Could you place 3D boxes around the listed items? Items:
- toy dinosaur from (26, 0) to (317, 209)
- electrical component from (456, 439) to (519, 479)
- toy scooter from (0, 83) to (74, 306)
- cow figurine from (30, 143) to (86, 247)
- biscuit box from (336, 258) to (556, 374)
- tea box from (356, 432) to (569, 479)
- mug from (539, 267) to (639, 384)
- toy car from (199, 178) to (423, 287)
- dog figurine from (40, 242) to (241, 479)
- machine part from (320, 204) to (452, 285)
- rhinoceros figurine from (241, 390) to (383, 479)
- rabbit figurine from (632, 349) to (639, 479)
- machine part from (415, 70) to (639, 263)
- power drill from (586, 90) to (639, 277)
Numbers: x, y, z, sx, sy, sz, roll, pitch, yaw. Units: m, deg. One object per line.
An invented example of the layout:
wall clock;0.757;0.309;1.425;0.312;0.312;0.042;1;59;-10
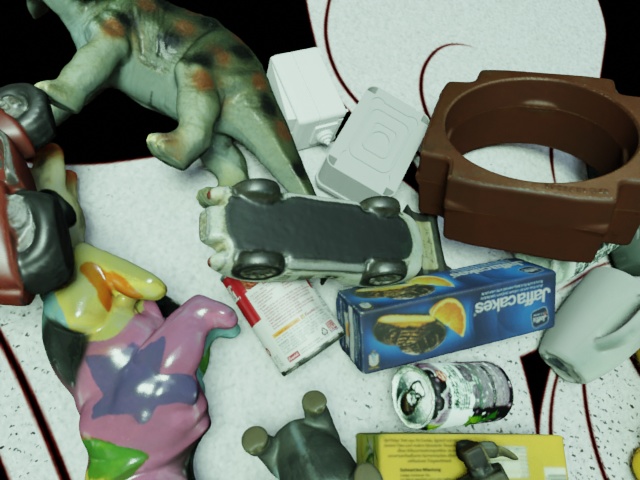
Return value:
toy dinosaur;-0.132;-0.156;0.500;0.405;0.131;0.192;29;76;-12
electrical component;0.128;0.203;0.402;0.078;0.045;0.102;-34;78;7
toy scooter;-0.248;-0.030;0.364;0.135;0.075;0.184;-12;62;-19
cow figurine;-0.290;0.004;0.427;0.195;0.085;0.127;-14;68;-19
biscuit box;0.120;0.065;0.502;0.203;0.059;0.062;-10;106;-17
tea box;0.119;0.214;0.455;0.170;0.068;0.098;6;69;-11
mug;0.275;0.090;0.523;0.107;0.109;0.081;-43;90;-10
toy car;-0.001;-0.001;0.447;0.202;0.056;0.073;5;70;-27
dog figurine;-0.154;0.133;0.400;0.191;0.108;0.219;24;69;-5
machine part;0.062;0.010;0.534;0.139;0.039;0.084;-6;80;-18
rhinoceros figurine;0.014;0.194;0.366;0.073;0.111;0.191;-27;38;-14
rabbit figurine;0.359;0.149;0.508;0.122;0.162;0.173;-4;53;-2
machine part;0.206;-0.079;0.525;0.202;0.087;0.201;11;48;17
power drill;0.412;-0.065;0.623;0.207;0.086;0.232;12;69;-13
